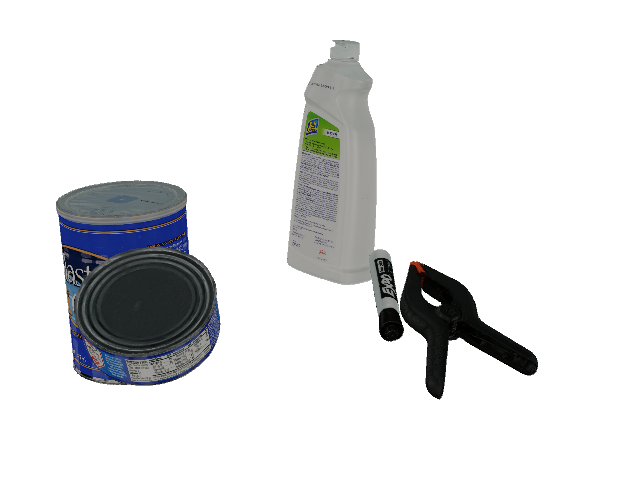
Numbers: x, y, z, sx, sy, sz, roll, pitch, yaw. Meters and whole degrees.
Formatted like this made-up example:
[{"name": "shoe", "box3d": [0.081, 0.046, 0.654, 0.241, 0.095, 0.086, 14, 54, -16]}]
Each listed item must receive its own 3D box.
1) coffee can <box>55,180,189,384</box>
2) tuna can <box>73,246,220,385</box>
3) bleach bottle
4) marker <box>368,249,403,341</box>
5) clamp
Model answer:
[{"name": "coffee can", "box3d": [-0.155, 0.032, 0.866, 0.103, 0.140, 0.103, -1, 18, 0]}, {"name": "tuna can", "box3d": [-0.104, 0.046, 0.651, 0.086, 0.086, 0.034, 0, -44, 3]}, {"name": "bleach bottle", "box3d": [0.022, -0.086, 1.144, 0.103, 0.251, 0.067, 17, 19, 38]}, {"name": "marker", "box3d": [0.052, 0.043, 0.858, 0.020, 0.020, 0.121, 0, 28, -2]}, {"name": "clamp", "box3d": [0.141, 0.086, 1.080, 0.120, 0.039, 0.171, 0, 44, -20]}]
